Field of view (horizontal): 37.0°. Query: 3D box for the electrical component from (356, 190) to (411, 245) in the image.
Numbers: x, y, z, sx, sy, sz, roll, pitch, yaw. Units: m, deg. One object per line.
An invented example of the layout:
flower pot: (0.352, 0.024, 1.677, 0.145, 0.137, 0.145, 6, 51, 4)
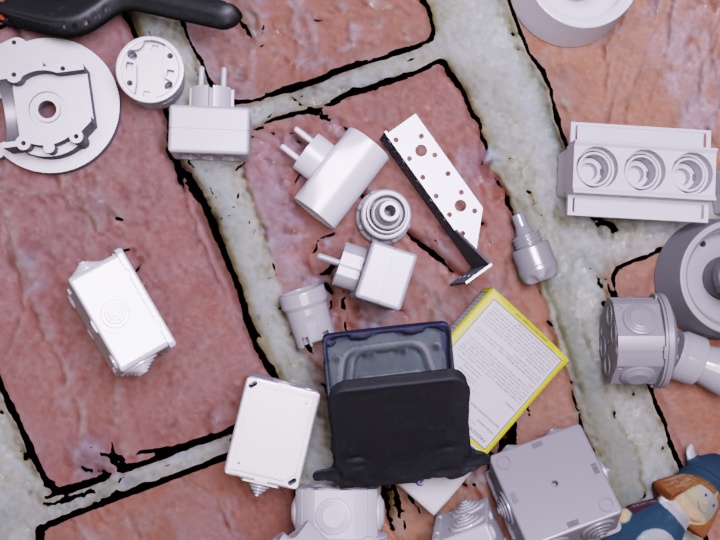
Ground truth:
electrical component: (0.022, -0.047, 0.904, 0.048, 0.062, 0.048, 0, 87, -4)

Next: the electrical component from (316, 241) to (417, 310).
electrical component: (0.000, 0.000, 0.890, 0.076, 0.083, 0.047, 18, 87, -4)

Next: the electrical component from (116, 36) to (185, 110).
electrical component: (-0.173, -0.163, 0.899, 0.055, 0.047, 0.055, 0, 88, -5)

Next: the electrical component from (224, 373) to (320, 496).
electrical component: (-0.074, 0.138, 0.889, 0.062, 0.061, 0.096, 14, 87, -4)

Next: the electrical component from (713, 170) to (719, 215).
electrical component: (0.353, -0.093, 0.940, 0.083, 0.047, 0.075, -8, 89, -5)

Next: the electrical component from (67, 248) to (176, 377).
electrical component: (-0.195, 0.038, 0.865, 0.048, 0.100, 0.099, -30, 91, -18)

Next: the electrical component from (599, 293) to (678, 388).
electrical component: (0.235, 0.060, 0.910, 0.051, 0.080, 0.080, 0, 88, 1)

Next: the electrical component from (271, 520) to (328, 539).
electrical component: (-0.085, 0.267, 0.834, 0.061, 0.089, 0.150, 46, 123, 0)

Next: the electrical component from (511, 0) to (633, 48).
electrical component: (0.188, -0.252, 0.926, 0.108, 0.060, 0.108, 0, 88, -5)

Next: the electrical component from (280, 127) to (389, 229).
electrical component: (-0.030, -0.089, 0.910, 0.079, 0.043, 0.077, 38, 85, -2)

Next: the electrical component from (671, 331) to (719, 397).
electrical component: (0.297, 0.081, 0.930, 0.055, 0.045, 0.045, 20, 86, -3)

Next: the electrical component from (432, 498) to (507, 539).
electrical component: (0.099, 0.242, 0.882, 0.048, 0.100, 0.099, -23, 90, 8)

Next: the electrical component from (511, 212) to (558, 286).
electrical component: (0.147, -0.019, 0.927, 0.035, 0.035, 0.061, -20, 87, -5)

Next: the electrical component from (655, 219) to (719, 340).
electrical component: (0.317, 0.007, 0.927, 0.108, 0.060, 0.108, 0, 87, -5)

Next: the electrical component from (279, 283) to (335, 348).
electrical component: (-0.043, 0.039, 0.907, 0.040, 0.040, 0.046, -17, 95, -5)

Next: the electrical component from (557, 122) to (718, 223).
electrical component: (0.235, -0.082, 0.922, 0.121, 0.063, 0.078, 3, 88, -5)

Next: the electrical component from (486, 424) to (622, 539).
electrical component: (0.161, 0.185, 0.895, 0.100, 0.048, 0.099, -19, 59, -5)

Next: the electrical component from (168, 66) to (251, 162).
electrical component: (-0.125, -0.133, 0.902, 0.066, 0.047, 0.076, 2, 88, -4)

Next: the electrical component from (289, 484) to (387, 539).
electrical component: (-0.018, 0.203, 0.883, 0.080, 0.080, 0.051, 0, 83, -5)
